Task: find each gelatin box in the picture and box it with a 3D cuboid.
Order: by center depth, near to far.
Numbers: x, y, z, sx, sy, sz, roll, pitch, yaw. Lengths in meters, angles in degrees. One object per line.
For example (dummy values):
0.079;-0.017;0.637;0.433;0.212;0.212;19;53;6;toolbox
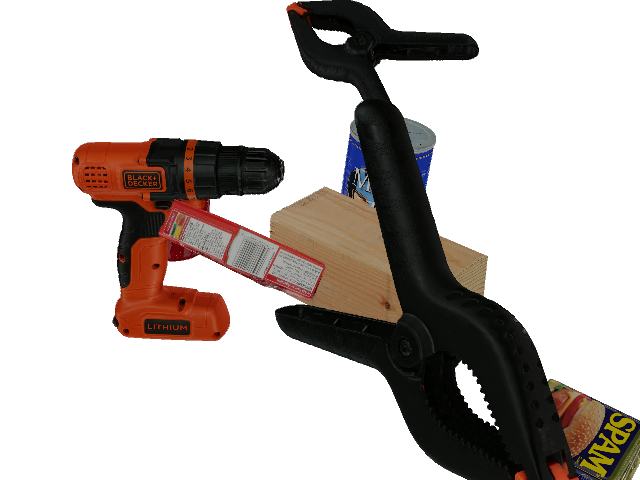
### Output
-0.051;0.007;0.711;0.073;0.030;0.089;22;-3;44;gelatin box

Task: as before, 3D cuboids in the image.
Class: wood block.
0.053;0.032;1.069;0.206;0.091;0.090;26;39;35;wood block

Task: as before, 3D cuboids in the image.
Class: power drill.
-0.122;-0.002;0.956;0.184;0.188;0.057;2;26;6;power drill

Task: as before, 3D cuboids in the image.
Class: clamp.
0.055;0.040;0.536;0.036;0.165;0.210;-12;42;-35;clamp
0.049;-0.168;0.930;0.120;0.172;0.039;-40;-23;-19;clamp

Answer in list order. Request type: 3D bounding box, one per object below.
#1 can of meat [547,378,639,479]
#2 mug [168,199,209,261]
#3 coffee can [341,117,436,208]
0.189;0.159;0.796;0.084;0.057;0.101;25;41;25;can of meat
-0.164;-0.036;1.155;0.093;0.081;0.117;-3;29;-19;mug
0.077;-0.068;1.286;0.102;0.140;0.103;6;28;-4;coffee can
